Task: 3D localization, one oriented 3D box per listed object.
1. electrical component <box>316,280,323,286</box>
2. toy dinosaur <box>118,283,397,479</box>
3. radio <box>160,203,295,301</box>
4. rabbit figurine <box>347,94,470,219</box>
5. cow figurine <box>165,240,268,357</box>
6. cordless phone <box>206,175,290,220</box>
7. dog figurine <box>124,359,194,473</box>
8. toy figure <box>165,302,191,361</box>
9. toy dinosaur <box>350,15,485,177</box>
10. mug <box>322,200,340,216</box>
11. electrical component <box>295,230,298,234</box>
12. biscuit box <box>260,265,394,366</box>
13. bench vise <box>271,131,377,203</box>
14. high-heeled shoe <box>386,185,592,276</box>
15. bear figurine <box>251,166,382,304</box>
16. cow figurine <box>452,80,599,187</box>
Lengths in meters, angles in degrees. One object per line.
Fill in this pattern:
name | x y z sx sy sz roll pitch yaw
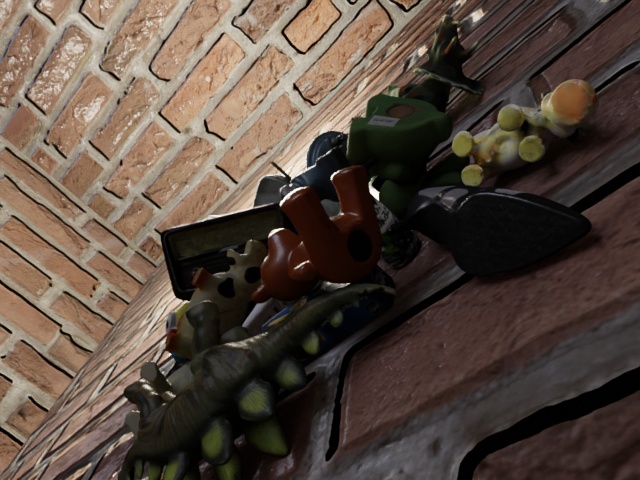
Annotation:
electrical component | 0.018 0.072 0.774 0.102 0.045 0.078 -37 46 42
toy dinosaur | -0.106 0.177 0.637 0.471 0.105 0.199 -48 44 16
radio | -0.154 0.025 0.948 0.230 0.131 0.073 -13 -8 9
rabbit figurine | 0.127 -0.105 0.752 0.159 0.170 0.121 5 41 17
cow figurine | -0.129 0.089 0.780 0.195 0.127 0.085 -66 17 -12
cordless phone | -0.128 -0.059 1.047 0.089 0.184 0.146 -120 39 -49
dog figurine | -0.211 0.270 0.845 0.190 0.121 0.172 88 -166 -72
toy figure | -0.233 0.172 0.969 0.089 0.082 0.180 -47 -16 -31
toy dinosaur | 0.147 -0.209 0.978 0.405 0.131 0.192 -51 14 -3
mug | -0.002 -0.003 0.938 0.110 0.080 0.107 -23 35 42
electrical component | -0.027 -0.005 1.026 0.119 0.074 0.048 -39 15 18
biscuit box | 0.003 0.100 0.697 0.202 0.062 0.059 -39 19 27
bench vise | 0.003 -0.097 0.870 0.223 0.128 0.241 -48 17 -27
high-heeled shoe | 0.184 -0.025 0.571 0.145 0.086 0.249 -21 17 -37
bear figurine | -0.018 0.005 0.650 0.120 0.131 0.196 -28 8 -35
cow figurine | 0.239 -0.121 0.603 0.098 0.068 0.167 -19 -5 -41
